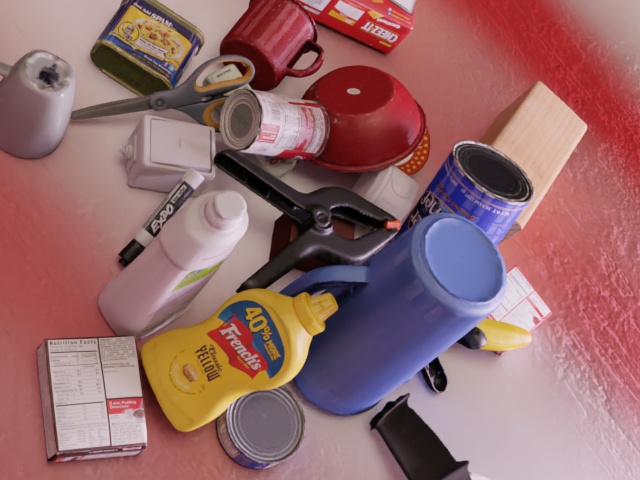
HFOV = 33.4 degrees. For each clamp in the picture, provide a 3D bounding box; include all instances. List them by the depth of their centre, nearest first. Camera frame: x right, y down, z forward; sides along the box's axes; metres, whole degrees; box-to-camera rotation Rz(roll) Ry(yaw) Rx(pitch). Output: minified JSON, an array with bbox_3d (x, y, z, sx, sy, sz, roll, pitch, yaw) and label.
[{"bbox_3d":[-0.013,-0.024,1.122,0.209,0.036,0.164,-4,66,-31],"label":"clamp"},{"bbox_3d":[0.101,0.090,1.171,0.039,0.120,0.172,-26,60,-39],"label":"clamp"}]

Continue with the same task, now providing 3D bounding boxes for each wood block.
[{"bbox_3d":[0.236,-0.090,1.318,0.090,0.091,0.205,42,54,-5],"label":"wood block"}]

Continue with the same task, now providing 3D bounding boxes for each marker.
[{"bbox_3d":[-0.163,-0.022,1.085,0.020,0.020,0.121,39,84,-7],"label":"marker"}]

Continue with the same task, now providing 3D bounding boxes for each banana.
[{"bbox_3d":[0.146,0.077,1.210,0.198,0.037,0.069,36,71,3],"label":"banana"}]

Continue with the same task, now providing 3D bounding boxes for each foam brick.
[{"bbox_3d":[-0.008,0.001,1.169,0.078,0.051,0.053,20,58,-20],"label":"foam brick"}]

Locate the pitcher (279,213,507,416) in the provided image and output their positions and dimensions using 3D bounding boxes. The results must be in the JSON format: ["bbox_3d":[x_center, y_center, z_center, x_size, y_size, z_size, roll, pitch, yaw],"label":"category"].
[{"bbox_3d":[0.064,0.070,1.056,0.149,0.243,0.145,-23,76,-40],"label":"pitcher"}]

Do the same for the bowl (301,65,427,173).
[{"bbox_3d":[0.041,-0.150,1.215,0.162,0.055,0.162,-3,46,3],"label":"bowl"}]

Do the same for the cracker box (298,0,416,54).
[{"bbox_3d":[0.044,-0.363,1.356,0.164,0.072,0.213,21,58,-20],"label":"cracker box"}]

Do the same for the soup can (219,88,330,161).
[{"bbox_3d":[-0.048,-0.123,1.146,0.102,0.069,0.068,3,65,-45],"label":"soup can"}]

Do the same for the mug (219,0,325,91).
[{"bbox_3d":[-0.052,-0.220,1.221,0.117,0.093,0.081,27,60,11],"label":"mug"}]

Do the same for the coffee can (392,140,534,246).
[{"bbox_3d":[0.157,-0.025,1.187,0.102,0.140,0.103,21,35,-16],"label":"coffee can"}]

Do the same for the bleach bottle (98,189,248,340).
[{"bbox_3d":[-0.123,0.015,0.977,0.102,0.251,0.068,-34,86,-35],"label":"bleach bottle"}]

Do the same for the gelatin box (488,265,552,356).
[{"bbox_3d":[0.223,0.083,1.267,0.089,0.030,0.073,-34,85,-34],"label":"gelatin box"}]

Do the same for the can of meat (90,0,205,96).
[{"bbox_3d":[-0.189,-0.210,1.167,0.102,0.058,0.084,32,58,-11],"label":"can of meat"}]

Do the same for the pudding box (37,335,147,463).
[{"bbox_3d":[-0.213,0.147,0.998,0.089,0.039,0.113,0,66,-27],"label":"pudding box"}]

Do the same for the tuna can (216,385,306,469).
[{"bbox_3d":[-0.060,0.184,1.065,0.086,0.034,0.086,12,62,-23],"label":"tuna can"}]

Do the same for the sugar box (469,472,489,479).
[{"bbox_3d":[0.160,0.338,1.103,0.093,0.048,0.176,30,58,-9],"label":"sugar box"}]

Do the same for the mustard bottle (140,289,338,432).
[{"bbox_3d":[-0.070,0.101,1.014,0.192,0.058,0.096,-28,80,11],"label":"mustard bottle"}]

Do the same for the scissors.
[{"bbox_3d":[-0.159,-0.135,1.145,0.201,0.016,0.096,-25,123,-6],"label":"scissors"}]
